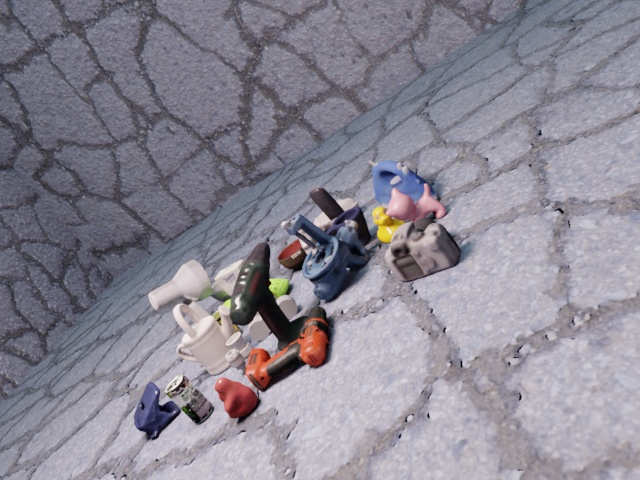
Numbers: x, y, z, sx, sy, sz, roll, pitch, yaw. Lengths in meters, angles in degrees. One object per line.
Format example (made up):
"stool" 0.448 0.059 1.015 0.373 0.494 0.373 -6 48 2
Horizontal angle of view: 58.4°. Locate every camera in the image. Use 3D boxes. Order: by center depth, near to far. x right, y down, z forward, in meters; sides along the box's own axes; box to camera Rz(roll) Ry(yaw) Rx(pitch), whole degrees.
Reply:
"camera" 0.214 0.000 1.199 0.142 0.101 0.137 -23 22 39

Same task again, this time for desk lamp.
"desk lamp" -0.388 0.196 1.694 0.203 0.214 0.117 -46 19 -28

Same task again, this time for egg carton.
"egg carton" 0.052 -0.068 1.764 0.150 0.069 0.107 -44 18 -23

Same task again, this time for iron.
"iron" 0.219 -0.163 1.557 0.119 0.141 0.257 -41 17 -12

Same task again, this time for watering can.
"watering can" -0.289 0.231 1.432 0.173 0.194 0.100 -41 17 -12

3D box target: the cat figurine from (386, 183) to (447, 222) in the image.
"cat figurine" 0.221 -0.083 1.377 0.128 0.118 0.067 -36 17 4

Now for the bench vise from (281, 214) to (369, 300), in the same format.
"bench vise" 0.004 0.009 1.392 0.121 0.220 0.208 -24 21 36

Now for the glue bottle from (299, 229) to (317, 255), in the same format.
"glue bottle" -0.021 0.019 1.495 0.037 0.173 0.078 -33 17 13

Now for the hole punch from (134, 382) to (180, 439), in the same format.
"hole punch" -0.407 0.408 1.377 0.101 0.091 0.108 -44 18 -22

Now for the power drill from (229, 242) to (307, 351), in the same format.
"power drill" -0.114 0.138 1.304 0.075 0.209 0.230 -27 19 30

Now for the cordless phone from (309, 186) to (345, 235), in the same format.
"cordless phone" 0.011 -0.062 1.629 0.147 0.185 0.094 -27 20 31

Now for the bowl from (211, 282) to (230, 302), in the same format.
"bowl" -0.268 0.146 1.827 0.167 0.075 0.167 -33 17 12

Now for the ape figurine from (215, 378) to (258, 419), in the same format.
"ape figurine" -0.178 0.315 1.163 0.076 0.092 0.078 -26 20 32

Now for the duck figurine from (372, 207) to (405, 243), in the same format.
"duck figurine" 0.165 -0.047 1.452 0.077 0.086 0.104 -36 17 2

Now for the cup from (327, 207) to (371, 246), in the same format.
"cup" 0.082 -0.019 1.528 0.118 0.095 0.091 -37 17 2
